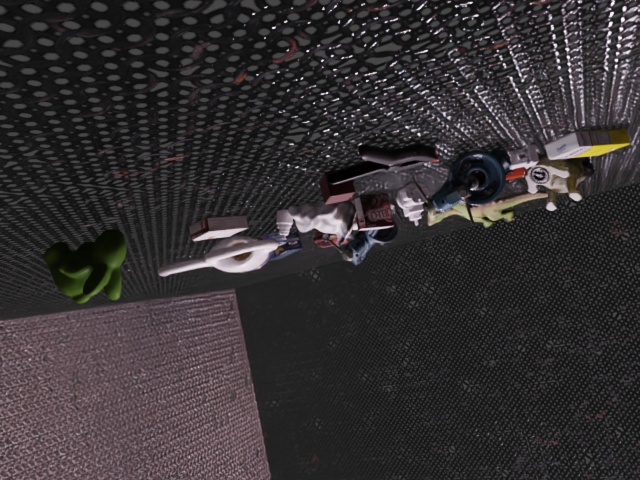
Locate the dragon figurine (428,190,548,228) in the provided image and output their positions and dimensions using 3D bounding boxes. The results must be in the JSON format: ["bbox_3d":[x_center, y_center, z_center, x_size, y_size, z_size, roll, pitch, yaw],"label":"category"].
[{"bbox_3d":[0.530,-0.118,1.734,0.243,0.123,0.405,2,164,-36],"label":"dragon figurine"}]

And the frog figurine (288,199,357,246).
[{"bbox_3d":[0.004,-0.064,1.273,0.159,0.123,0.137,24,177,-4],"label":"frog figurine"}]

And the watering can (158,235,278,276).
[{"bbox_3d":[-0.283,0.051,1.535,0.347,0.105,0.223,-14,172,7],"label":"watering can"}]
